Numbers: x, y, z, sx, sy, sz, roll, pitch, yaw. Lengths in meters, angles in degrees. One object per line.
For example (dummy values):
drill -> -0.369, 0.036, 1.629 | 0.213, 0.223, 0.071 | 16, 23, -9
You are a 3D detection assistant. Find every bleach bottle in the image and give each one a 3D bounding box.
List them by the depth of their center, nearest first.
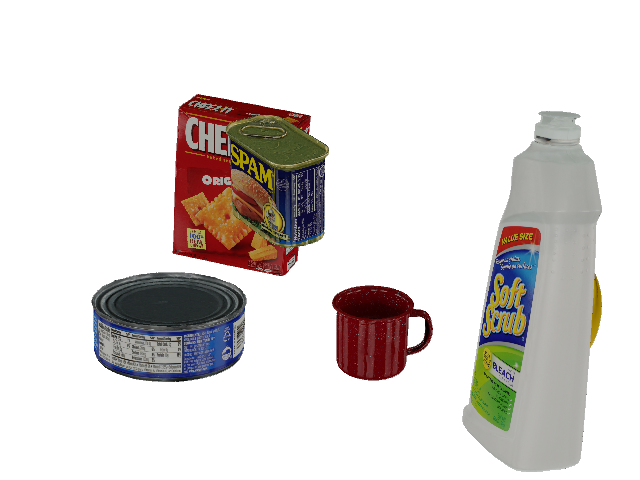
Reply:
bleach bottle -> 0.155, 0.032, 0.768 | 0.068, 0.251, 0.103 | -2, 16, -17

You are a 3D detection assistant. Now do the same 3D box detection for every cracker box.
cracker box -> -0.108, -0.071, 1.417 | 0.164, 0.214, 0.072 | 12, 26, 13

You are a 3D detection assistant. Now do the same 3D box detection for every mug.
mug -> 0.071, 0.107, 1.228 | 0.117, 0.081, 0.093 | -3, 22, -8

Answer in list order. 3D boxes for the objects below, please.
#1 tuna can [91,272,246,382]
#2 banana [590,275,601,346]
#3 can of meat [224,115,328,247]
tuna can -> -0.085, 0.048, 0.601 | 0.086, 0.034, 0.086 | 2, 18, -1
banana -> 0.233, 0.060, 1.009 | 0.070, 0.037, 0.197 | -28, 25, 17
can of meat -> -0.038, -0.051, 0.930 | 0.057, 0.084, 0.102 | -19, 36, -30
